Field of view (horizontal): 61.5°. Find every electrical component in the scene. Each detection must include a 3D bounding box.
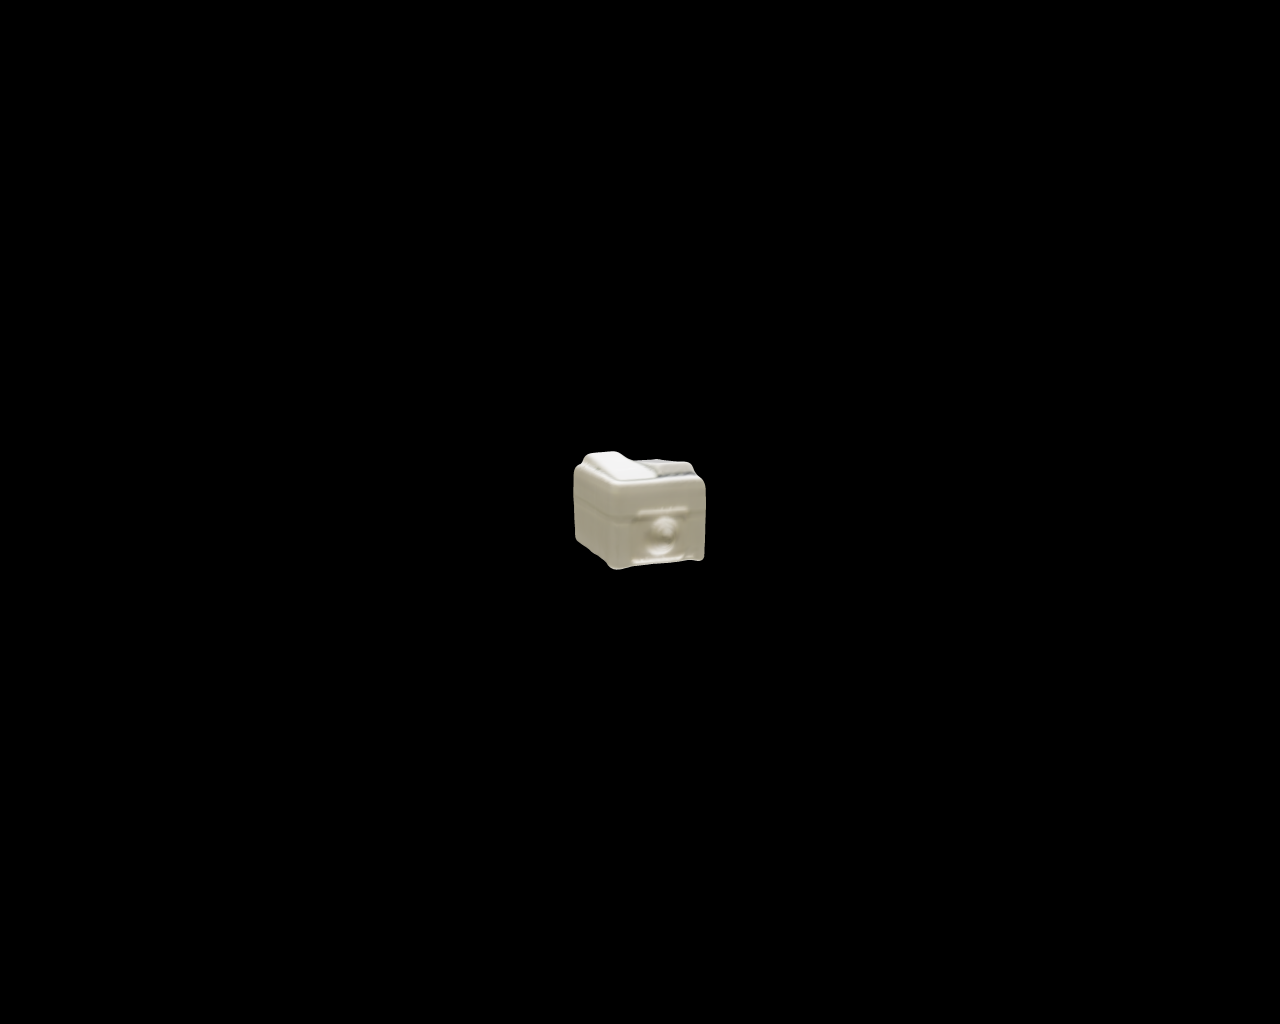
[{"bbox_3d":[0.001,-0.003,0.650,0.062,0.061,0.096,-4,13,-19],"label":"electrical component"}]
